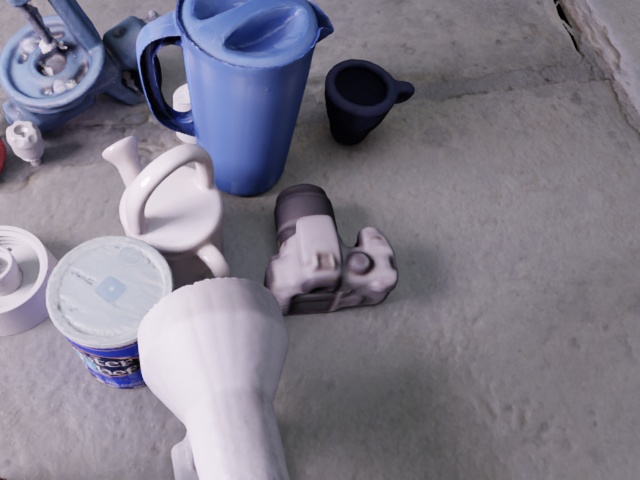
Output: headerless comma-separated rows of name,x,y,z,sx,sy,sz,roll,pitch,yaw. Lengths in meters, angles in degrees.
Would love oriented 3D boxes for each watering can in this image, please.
watering can,-0.153,-0.029,0.571,0.173,0.194,0.101,26,61,4

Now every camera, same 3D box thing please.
camera,0.006,0.002,0.638,0.143,0.101,0.136,-4,63,-12

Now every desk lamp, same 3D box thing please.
desk lamp,-0.073,0.161,0.472,0.118,0.213,0.203,-11,64,-15

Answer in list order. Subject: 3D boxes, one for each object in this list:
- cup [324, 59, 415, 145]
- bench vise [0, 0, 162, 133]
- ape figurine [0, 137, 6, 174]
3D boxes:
cup,0.058,-0.171,0.744,0.118,0.095,0.091,-7,63,-14
bench vise,-0.278,-0.235,0.644,0.121,0.219,0.208,33,61,8
ape figurine,-0.393,-0.101,0.624,0.078,0.092,0.076,0,62,-10
